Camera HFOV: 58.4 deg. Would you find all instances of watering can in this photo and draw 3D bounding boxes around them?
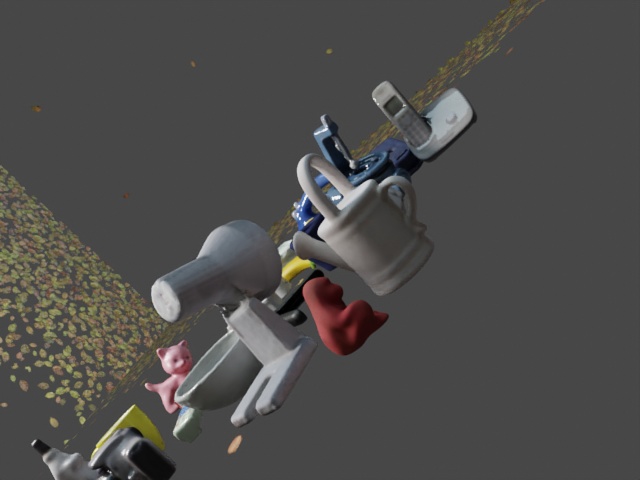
[{"bbox_3d":[0.038,-0.025,0.723,0.173,0.194,0.101,-43,8,10],"label":"watering can"}]

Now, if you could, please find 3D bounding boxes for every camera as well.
[{"bbox_3d":[-0.303,0.356,0.847,0.137,0.101,0.143,-50,9,-33],"label":"camera"}]

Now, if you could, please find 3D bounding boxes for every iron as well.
[{"bbox_3d":[0.017,-0.079,1.306,0.258,0.141,0.119,-41,9,23],"label":"iron"}]

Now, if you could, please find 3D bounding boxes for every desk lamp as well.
[{"bbox_3d":[-0.107,0.096,0.766,0.117,0.213,0.203,-38,10,37],"label":"desk lamp"}]

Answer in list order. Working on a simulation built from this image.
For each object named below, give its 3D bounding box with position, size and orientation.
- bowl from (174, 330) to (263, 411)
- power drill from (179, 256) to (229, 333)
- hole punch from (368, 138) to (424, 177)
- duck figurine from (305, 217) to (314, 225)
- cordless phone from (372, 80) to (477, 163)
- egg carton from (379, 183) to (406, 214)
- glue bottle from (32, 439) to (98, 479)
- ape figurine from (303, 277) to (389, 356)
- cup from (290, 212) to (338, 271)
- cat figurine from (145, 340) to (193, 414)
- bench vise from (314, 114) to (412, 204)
[{"bbox_3d":[-0.140,0.205,0.888,0.167,0.075,0.167,-44,8,8],"label":"bowl"},{"bbox_3d":[-0.259,0.129,1.403,0.075,0.208,0.230,-35,13,51],"label":"power drill"},{"bbox_3d":[0.156,-0.168,1.238,0.109,0.091,0.101,-46,8,-8],"label":"hole punch"},{"bbox_3d":[0.009,-0.014,1.216,0.104,0.086,0.077,-43,8,12],"label":"duck figurine"},{"bbox_3d":[0.203,-0.261,1.130,0.147,0.185,0.094,-42,9,21],"label":"cordless phone"},{"bbox_3d":[0.094,-0.034,0.942,0.107,0.069,0.150,-42,8,17],"label":"egg carton"},{"bbox_3d":[-0.387,0.376,0.909,0.078,0.173,0.037,-43,8,13],"label":"glue bottle"},{"bbox_3d":[0.019,0.079,0.653,0.076,0.092,0.078,-45,8,1],"label":"ape figurine"},{"bbox_3d":[0.010,0.004,1.084,0.091,0.095,0.118,-36,12,46],"label":"cup"},{"bbox_3d":[-0.310,0.280,1.215,0.128,0.118,0.067,-47,8,-14],"label":"cat figurine"},{"bbox_3d":[0.046,-0.130,1.133,0.207,0.220,0.122,-39,10,34],"label":"bench vise"}]
